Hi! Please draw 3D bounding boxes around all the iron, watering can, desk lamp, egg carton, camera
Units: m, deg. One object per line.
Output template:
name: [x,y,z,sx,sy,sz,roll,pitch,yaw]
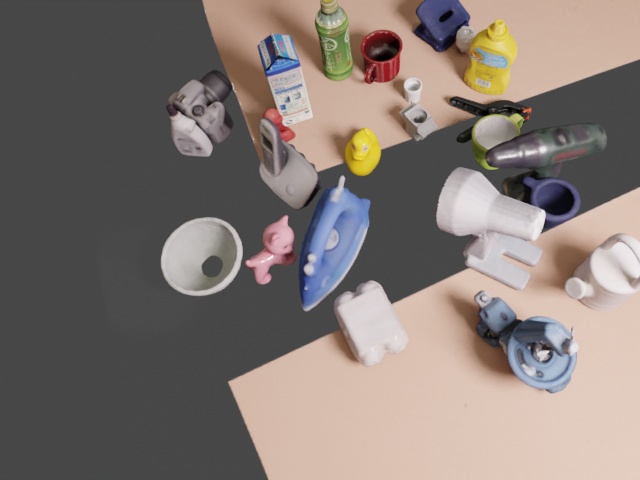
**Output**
iron: [0.010,0.004,1.112,0.118,0.141,0.258,17,71,14]
watering can: [0.512,0.057,0.998,0.100,0.194,0.173,41,78,20]
desk lamp: [0.315,-0.024,1.046,0.202,0.214,0.118,27,74,17]
egg carton: [0.093,0.157,1.080,0.107,0.069,0.150,-26,67,-4]
camera: [-0.254,-0.317,1.297,0.143,0.101,0.137,34,76,18]

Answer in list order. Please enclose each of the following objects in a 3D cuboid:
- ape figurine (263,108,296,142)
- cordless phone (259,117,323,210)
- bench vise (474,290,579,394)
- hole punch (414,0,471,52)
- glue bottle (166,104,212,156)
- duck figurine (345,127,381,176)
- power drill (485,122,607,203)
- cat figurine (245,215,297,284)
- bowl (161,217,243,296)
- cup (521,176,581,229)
ape figurine: [-0.100,-0.254,1.257,0.076,0.092,0.077,-17,67,0]
cordless phone: [-0.069,-0.158,1.164,0.147,0.185,0.094,41,79,20]
bench vise: [0.341,0.168,0.962,0.207,0.220,0.121,27,74,17]
hole punch: [0.283,-0.506,1.309,0.109,0.091,0.101,-40,69,-9]
glue bottle: [-0.291,-0.238,1.231,0.078,0.173,0.037,7,69,10]
duck figurine: [0.089,-0.200,1.214,0.077,0.086,0.104,9,70,11]
power drill: [0.410,-0.141,1.083,0.229,0.208,0.075,-19,67,0]
cat figurine: [-0.097,0.016,1.134,0.128,0.118,0.067,-40,69,-9]
bowl: [-0.231,0.043,1.164,0.167,0.075,0.167,-2,68,6]
cup: [0.434,-0.069,1.113,0.117,0.095,0.092,41,78,20]
